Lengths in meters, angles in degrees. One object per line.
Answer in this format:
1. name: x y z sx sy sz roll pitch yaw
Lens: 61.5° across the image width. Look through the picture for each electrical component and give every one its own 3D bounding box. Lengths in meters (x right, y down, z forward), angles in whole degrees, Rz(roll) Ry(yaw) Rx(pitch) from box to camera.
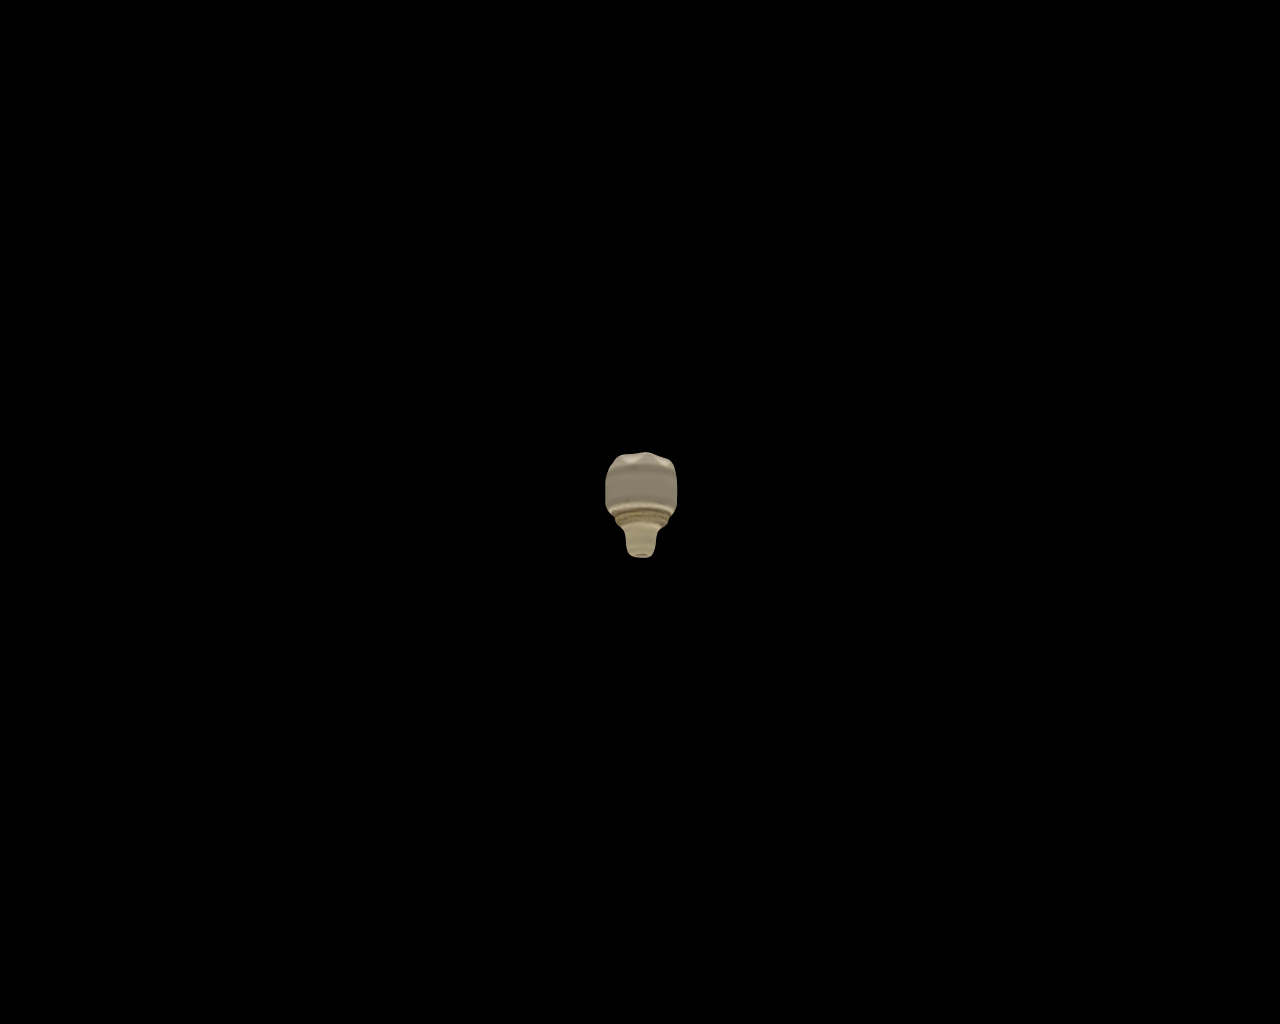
1. electrical component: 0.001 -0.003 0.650 0.043 0.062 0.043 0 -16 0
